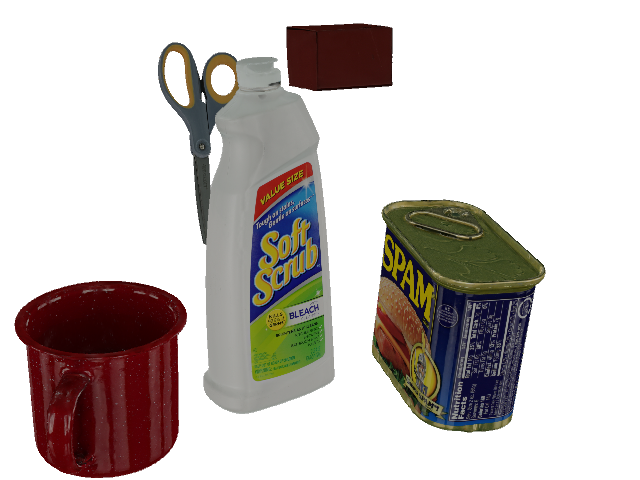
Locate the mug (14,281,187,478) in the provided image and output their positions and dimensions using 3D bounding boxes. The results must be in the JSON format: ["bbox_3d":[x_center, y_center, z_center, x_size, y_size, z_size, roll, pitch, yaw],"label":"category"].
[{"bbox_3d":[-0.122,0.083,0.589,0.093,0.081,0.117,4,23,5],"label":"mug"}]

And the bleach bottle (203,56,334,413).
[{"bbox_3d":[-0.044,-0.006,0.783,0.102,0.251,0.068,-15,22,-31],"label":"bleach bottle"}]

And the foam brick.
[{"bbox_3d":[0.017,-0.157,0.913,0.078,0.051,0.053,-8,18,-28],"label":"foam brick"}]

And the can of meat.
[{"bbox_3d":[0.065,0.036,0.542,0.057,0.084,0.102,-3,24,-17],"label":"can of meat"}]

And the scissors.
[{"bbox_3d":[-0.104,-0.104,1.067,0.096,0.202,0.016,-18,-1,-25],"label":"scissors"}]
